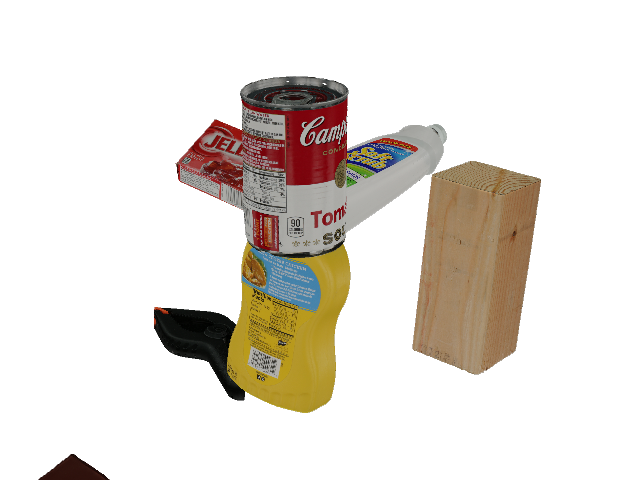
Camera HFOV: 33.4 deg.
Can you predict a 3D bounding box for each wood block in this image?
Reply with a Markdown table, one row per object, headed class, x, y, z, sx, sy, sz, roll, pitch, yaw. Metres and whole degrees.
| class | x | y | z | sx | sy | sz | roll | pitch | yaw |
| --- | --- | --- | --- | --- | --- | --- | --- | --- | --- |
| wood block | 0.170 | 0.028 | 1.172 | 0.090 | 0.206 | 0.090 | 19 | 25 | 34 |

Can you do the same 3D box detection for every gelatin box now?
| class | x | y | z | sx | sy | sz | roll | pitch | yaw |
| --- | --- | --- | --- | --- | --- | --- | --- | --- | --- |
| gelatin box | -0.085 | -0.074 | 1.042 | 0.089 | 0.073 | 0.030 | 24 | -38 | 15 |

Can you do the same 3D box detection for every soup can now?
| class | x | y | z | sx | sy | sz | roll | pitch | yaw |
| --- | --- | --- | --- | --- | --- | --- | --- | --- | --- |
| soup can | -0.017 | -0.048 | 0.687 | 0.068 | 0.102 | 0.068 | 0 | 23 | 0 |

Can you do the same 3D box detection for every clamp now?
| class | x | y | z | sx | sy | sz | roll | pitch | yaw |
| --- | --- | --- | --- | --- | --- | --- | --- | --- | --- |
| clamp | -0.123 | 0.125 | 1.261 | 0.210 | 0.036 | 0.164 | 15 | 23 | 25 |

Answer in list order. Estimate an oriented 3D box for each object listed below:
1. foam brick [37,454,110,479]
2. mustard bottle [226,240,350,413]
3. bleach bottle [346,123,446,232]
| class | x | y | z | sx | sy | sz | roll | pitch | yaw |
| --- | --- | --- | --- | --- | --- | --- | --- | --- | --- |
| foam brick | -0.096 | 0.141 | 0.454 | 0.078 | 0.051 | 0.052 | 25 | 45 | 32 |
| mustard bottle | -0.023 | 0.040 | 0.885 | 0.096 | 0.192 | 0.058 | 22 | 23 | 32 |
| bleach bottle | 0.064 | -0.088 | 1.329 | 0.103 | 0.068 | 0.250 | 27 | 44 | 34 |
